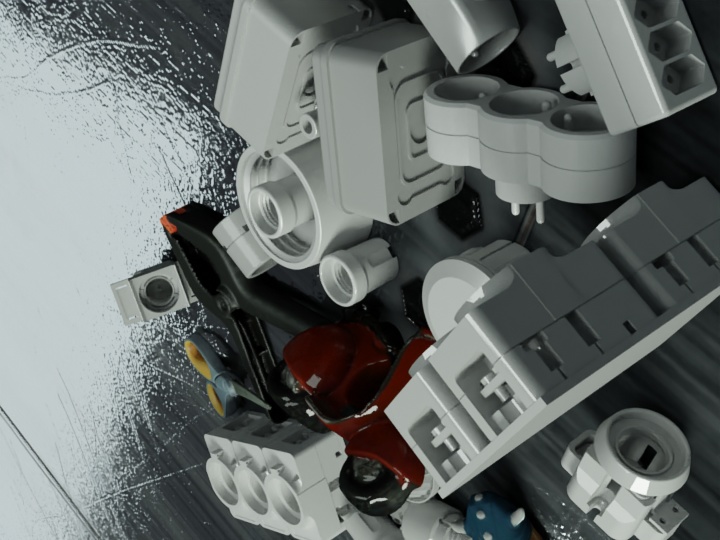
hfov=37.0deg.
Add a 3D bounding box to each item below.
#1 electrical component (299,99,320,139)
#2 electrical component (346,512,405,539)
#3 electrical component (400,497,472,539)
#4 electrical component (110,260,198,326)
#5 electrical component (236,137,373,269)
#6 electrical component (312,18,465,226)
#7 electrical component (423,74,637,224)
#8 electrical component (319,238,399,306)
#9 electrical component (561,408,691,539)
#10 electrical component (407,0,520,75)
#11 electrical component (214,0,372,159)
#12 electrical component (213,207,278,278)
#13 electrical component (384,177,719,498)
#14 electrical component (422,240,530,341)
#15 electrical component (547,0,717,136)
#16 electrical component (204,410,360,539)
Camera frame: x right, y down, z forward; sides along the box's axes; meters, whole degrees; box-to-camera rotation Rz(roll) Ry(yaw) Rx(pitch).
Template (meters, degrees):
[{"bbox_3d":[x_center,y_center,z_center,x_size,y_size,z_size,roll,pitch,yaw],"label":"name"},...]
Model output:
[{"bbox_3d":[-0.012,-0.105,0.721,0.043,0.062,0.043,30,132,39],"label":"electrical component"},{"bbox_3d":[0.015,0.227,0.916,0.046,0.040,0.040,46,141,31],"label":"electrical component"},{"bbox_3d":[0.068,0.204,0.833,0.078,0.040,0.040,17,124,46],"label":"electrical component"},{"bbox_3d":[-0.189,0.018,1.014,0.064,0.081,0.042,-146,38,-78],"label":"electrical component"},{"bbox_3d":[-0.048,-0.052,0.802,0.108,0.060,0.108,30,133,38],"label":"electrical component"},{"bbox_3d":[0.018,-0.094,0.677,0.057,0.078,0.113,20,126,40],"label":"electrical component"},{"bbox_3d":[0.096,-0.062,0.621,0.138,0.052,0.073,24,131,42],"label":"electrical component"},{"bbox_3d":[0.000,0.000,0.786,0.040,0.046,0.040,30,133,38],"label":"electrical component"},{"bbox_3d":[0.164,0.120,0.646,0.078,0.058,0.057,43,143,27],"label":"electrical component"},{"bbox_3d":[0.061,-0.165,0.608,0.077,0.043,0.079,57,143,9],"label":"electrical component"},{"bbox_3d":[-0.048,-0.142,0.731,0.057,0.078,0.113,44,140,21],"label":"electrical component"},{"bbox_3d":[-0.083,-0.026,0.869,0.047,0.055,0.055,56,144,5],"label":"electrical component"},{"bbox_3d":[0.109,0.027,0.544,0.060,0.186,0.105,53,143,15],"label":"electrical component"},{"bbox_3d":[0.083,0.023,0.692,0.080,0.051,0.080,30,132,38],"label":"electrical component"},{"bbox_3d":[0.127,-0.113,0.554,0.076,0.047,0.083,-18,97,54],"label":"electrical component"},{"bbox_3d":[-0.074,0.189,0.984,0.150,0.062,0.089,0,111,52],"label":"electrical component"}]
